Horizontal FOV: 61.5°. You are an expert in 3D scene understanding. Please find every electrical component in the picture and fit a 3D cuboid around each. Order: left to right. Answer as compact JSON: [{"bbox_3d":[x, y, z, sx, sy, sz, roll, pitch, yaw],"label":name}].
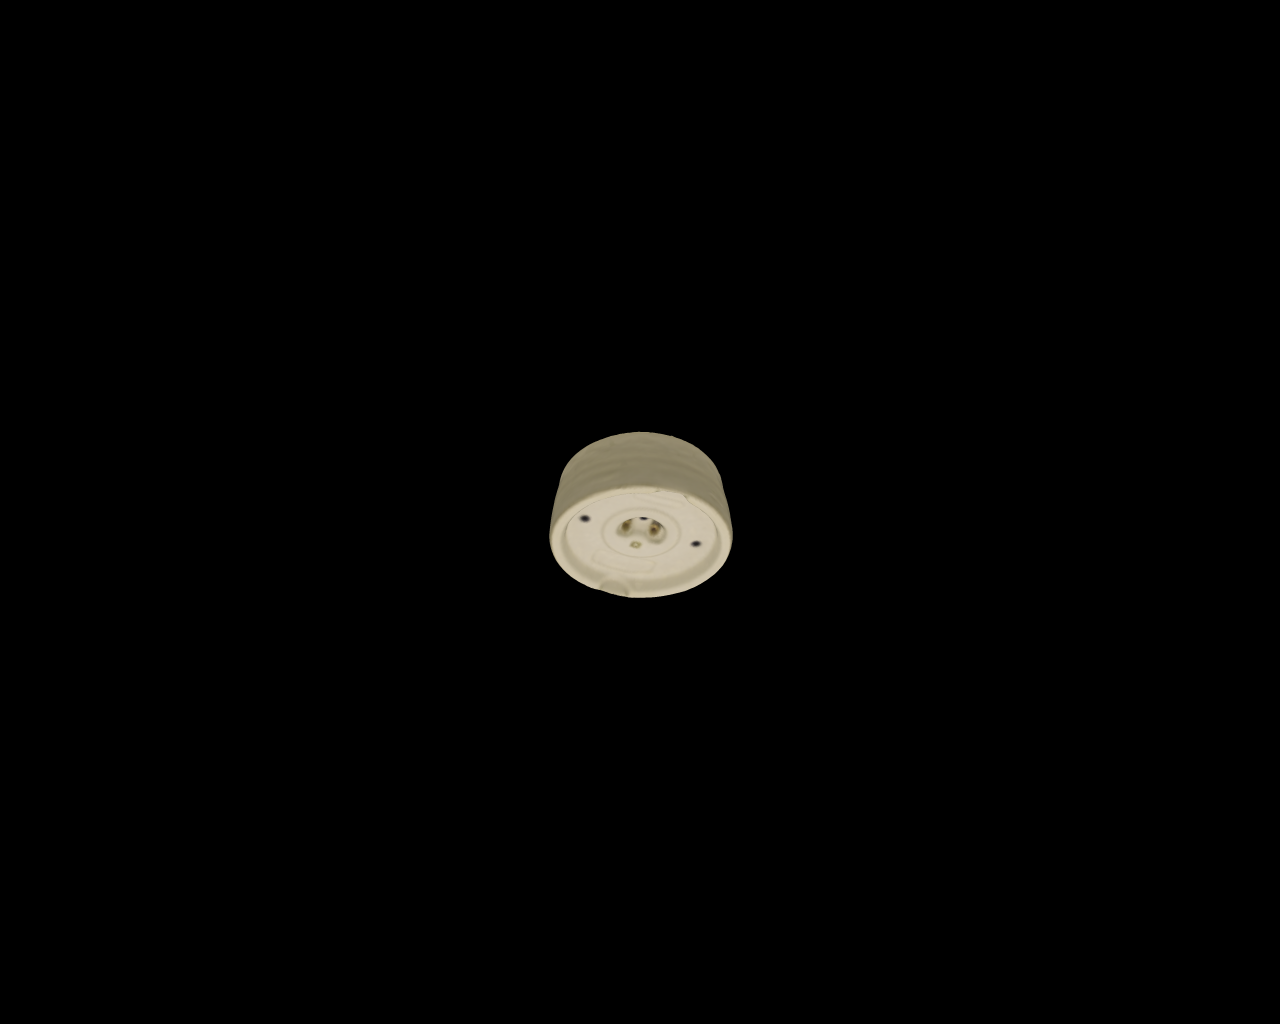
[{"bbox_3d":[0.001,-0.003,0.650,0.108,0.060,0.108,0,-40,0],"label":"electrical component"}]
